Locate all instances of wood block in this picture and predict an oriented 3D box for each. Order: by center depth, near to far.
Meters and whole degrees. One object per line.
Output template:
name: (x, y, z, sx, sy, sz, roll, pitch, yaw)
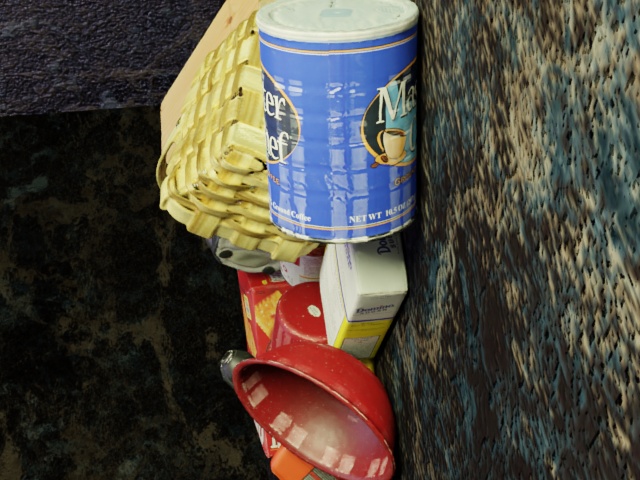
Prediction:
wood block: (-0.073, -0.159, 1.043, 0.206, 0.090, 0.091, -48, 36, 40)

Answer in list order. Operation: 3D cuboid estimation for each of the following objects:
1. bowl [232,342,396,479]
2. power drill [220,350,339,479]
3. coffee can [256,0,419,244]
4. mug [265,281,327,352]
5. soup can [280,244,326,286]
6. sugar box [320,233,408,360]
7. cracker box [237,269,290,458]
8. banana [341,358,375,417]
bowl: (0.006, 0.137, 0.907, 0.055, 0.162, 0.162, -53, -18, -30)
power drill: (-0.023, 0.197, 1.085, 0.184, 0.057, 0.188, 42, -177, -15)
coffee can: (0.013, -0.082, 0.700, 0.103, 0.102, 0.140, -108, 14, -63)
mug: (-0.001, 0.089, 1.080, 0.117, 0.093, 0.081, -52, -20, -41)
soup can: (-0.007, 0.001, 1.089, 0.102, 0.068, 0.068, 94, 169, -58)
sugar box: (0.033, 0.031, 0.871, 0.176, 0.048, 0.093, 110, 154, -66)
cracker box: (-0.055, 0.135, 1.312, 0.164, 0.072, 0.214, -127, 32, -74)
banana: (0.033, 0.121, 0.984, 0.069, 0.037, 0.198, 51, -147, -82)
